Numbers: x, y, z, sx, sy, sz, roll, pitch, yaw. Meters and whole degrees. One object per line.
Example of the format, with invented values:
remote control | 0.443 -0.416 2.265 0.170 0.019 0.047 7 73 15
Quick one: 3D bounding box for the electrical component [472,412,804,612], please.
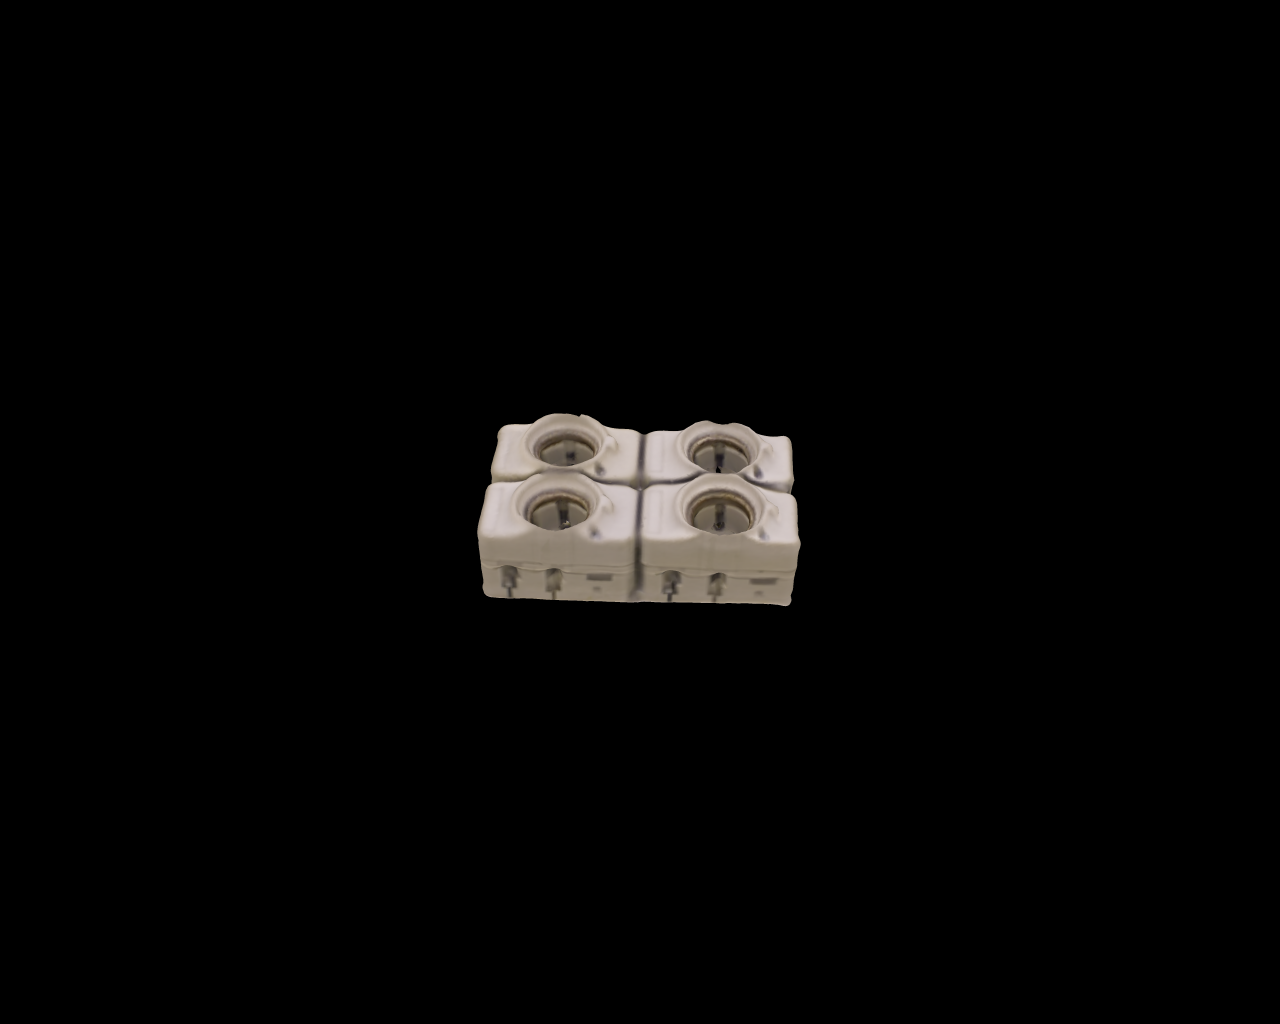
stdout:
electrical component | 0.001 -0.003 0.650 0.186 0.060 0.106 2 43 2
